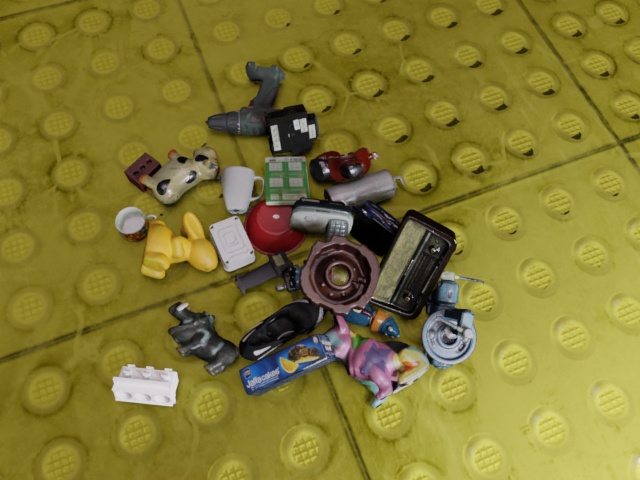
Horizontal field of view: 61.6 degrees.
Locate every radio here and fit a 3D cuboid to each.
[{"bbox_3d":[0.206,0.060,1.213,0.131,0.073,0.229,25,113,4],"label":"radio"}]

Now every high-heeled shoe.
[{"bbox_3d":[-0.071,0.178,1.180,0.249,0.145,0.086,-38,75,-15],"label":"high-heeled shoe"}]

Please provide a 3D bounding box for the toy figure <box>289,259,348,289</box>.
[{"bbox_3d":[0.018,0.088,1.242,0.180,0.089,0.082,2,100,1],"label":"toy figure"}]

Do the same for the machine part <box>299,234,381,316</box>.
[{"bbox_3d":[0.042,0.078,1.171,0.179,0.056,0.179,1,75,-4],"label":"machine part"}]

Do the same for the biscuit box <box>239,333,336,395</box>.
[{"bbox_3d":[-0.071,0.267,1.147,0.203,0.062,0.059,-28,68,12],"label":"biscuit box"}]

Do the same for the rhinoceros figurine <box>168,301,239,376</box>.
[{"bbox_3d":[-0.267,0.214,1.193,0.190,0.073,0.112,37,71,12],"label":"rhinoceros figurine"}]

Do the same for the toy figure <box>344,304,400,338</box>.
[{"bbox_3d":[0.113,0.176,1.225,0.155,0.064,0.057,20,93,13],"label":"toy figure"}]

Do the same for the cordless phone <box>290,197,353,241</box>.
[{"bbox_3d":[-0.003,-0.004,1.275,0.147,0.089,0.184,6,105,-4],"label":"cordless phone"}]

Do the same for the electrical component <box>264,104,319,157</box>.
[{"bbox_3d":[-0.071,-0.284,1.391,0.134,0.114,0.058,-11,39,-8],"label":"electrical component"}]

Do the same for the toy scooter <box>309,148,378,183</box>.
[{"bbox_3d":[0.068,-0.194,1.358,0.135,0.184,0.075,-31,116,-33],"label":"toy scooter"}]

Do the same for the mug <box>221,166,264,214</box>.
[{"bbox_3d":[-0.195,-0.120,1.343,0.110,0.081,0.107,4,78,-8],"label":"mug"}]

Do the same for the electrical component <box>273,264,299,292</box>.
[{"bbox_3d":[-0.065,0.089,1.285,0.094,0.021,0.063,-14,68,-8],"label":"electrical component"}]

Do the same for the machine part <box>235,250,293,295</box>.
[{"bbox_3d":[-0.135,0.074,1.268,0.139,0.039,0.084,-30,37,-8],"label":"machine part"}]

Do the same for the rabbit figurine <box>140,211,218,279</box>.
[{"bbox_3d":[-0.325,0.022,1.268,0.173,0.121,0.162,13,56,-13],"label":"rabbit figurine"}]

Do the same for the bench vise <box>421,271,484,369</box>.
[{"bbox_3d":[0.288,0.172,1.161,0.129,0.240,0.223,19,83,1],"label":"bench vise"}]

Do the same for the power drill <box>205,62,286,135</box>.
[{"bbox_3d":[-0.180,-0.377,1.449,0.232,0.086,0.207,6,63,-2],"label":"power drill"}]

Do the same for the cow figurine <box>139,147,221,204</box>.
[{"bbox_3d":[-0.335,-0.165,1.347,0.127,0.085,0.195,37,67,19],"label":"cow figurine"}]

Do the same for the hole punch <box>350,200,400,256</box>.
[{"bbox_3d":[0.146,-0.040,1.306,0.142,0.115,0.092,41,63,13],"label":"hole punch"}]

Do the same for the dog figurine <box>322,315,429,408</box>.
[{"bbox_3d":[0.108,0.241,1.185,0.191,0.108,0.219,-31,69,-14],"label":"dog figurine"}]

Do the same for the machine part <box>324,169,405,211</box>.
[{"bbox_3d":[0.100,-0.118,1.353,0.243,0.079,0.079,-20,69,-10],"label":"machine part"}]
